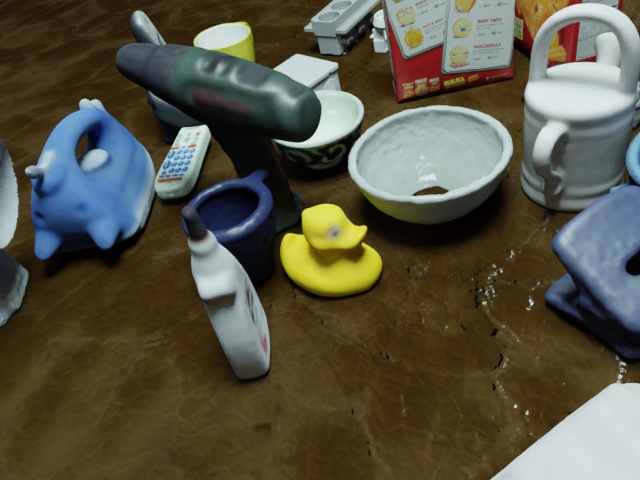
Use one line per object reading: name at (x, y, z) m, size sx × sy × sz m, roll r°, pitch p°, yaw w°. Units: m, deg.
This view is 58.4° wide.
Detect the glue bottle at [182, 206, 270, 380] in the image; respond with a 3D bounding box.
glue bottle at (-0.081, 0.040, 0.480) m, size 0.037 × 0.173 × 0.078 m, roll -16°, pitch 42°, yaw 0°

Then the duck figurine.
duck figurine at (0.005, 0.002, 0.560) m, size 0.104 × 0.086 × 0.077 m, roll 9°, pitch 47°, yaw 25°

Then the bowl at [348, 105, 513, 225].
bowl at (0.118, -0.070, 0.611) m, size 0.167 × 0.075 × 0.167 m, roll -8°, pitch 42°, yaw 8°

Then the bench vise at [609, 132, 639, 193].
bench vise at (0.352, -0.097, 0.462) m, size 0.207 × 0.220 × 0.121 m, roll -15°, pitch 42°, yaw 1°

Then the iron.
iron at (-0.285, -0.098, 0.713) m, size 0.118 × 0.142 × 0.258 m, roll -9°, pitch 42°, yaw 7°

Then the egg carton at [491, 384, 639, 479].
egg carton at (0.182, 0.160, 0.351) m, size 0.150 × 0.069 × 0.107 m, roll -31°, pitch 44°, yaw -16°

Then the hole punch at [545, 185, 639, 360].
hole punch at (0.252, 0.022, 0.460) m, size 0.109 × 0.091 × 0.100 m, roll -32°, pitch 44°, yaw -17°

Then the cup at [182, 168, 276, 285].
cup at (-0.076, -0.009, 0.590) m, size 0.091 × 0.095 × 0.118 m, roll 11°, pitch 49°, yaw 27°

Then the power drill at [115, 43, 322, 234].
power drill at (-0.097, -0.108, 0.617) m, size 0.228 × 0.209 × 0.076 m, roll 11°, pitch 49°, yaw 27°

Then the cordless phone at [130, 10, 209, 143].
cordless phone at (-0.216, -0.250, 0.822) m, size 0.094 × 0.185 × 0.147 m, roll -21°, pitch 42°, yaw -6°

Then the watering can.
watering can at (0.250, -0.136, 0.553) m, size 0.100 × 0.194 × 0.173 m, roll 3°, pitch 45°, yaw 20°

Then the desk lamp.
desk lamp at (-0.393, -0.003, 0.590) m, size 0.203 × 0.214 × 0.117 m, roll -15°, pitch 42°, yaw 1°
